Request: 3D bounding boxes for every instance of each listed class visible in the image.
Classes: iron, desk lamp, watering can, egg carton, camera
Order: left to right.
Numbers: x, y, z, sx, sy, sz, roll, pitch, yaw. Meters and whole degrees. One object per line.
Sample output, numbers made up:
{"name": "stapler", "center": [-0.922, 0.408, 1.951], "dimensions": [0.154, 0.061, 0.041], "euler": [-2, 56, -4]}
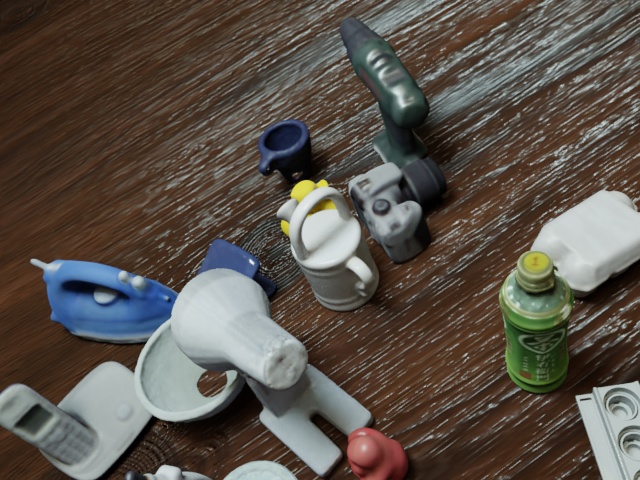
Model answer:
{"name": "iron", "center": [-0.317, 0.078, 0.881], "dimensions": [0.257, 0.142, 0.119], "euler": [2, 54, 22]}
{"name": "desk lamp", "center": [-0.058, 0.147, 0.678], "dimensions": [0.202, 0.214, 0.118], "euler": [30, 67, 36]}
{"name": "watering can", "center": [0.006, 0.004, 0.783], "dimensions": [0.172, 0.194, 0.101], "euler": [14, 59, 29]}
{"name": "camera", "center": [0.125, -0.064, 0.856], "dimensions": [0.137, 0.101, 0.143], "euler": [-29, 48, -4]}
{"name": "egg carton", "center": [0.355, 0.003, 0.735], "dimensions": [0.150, 0.070, 0.107], "euler": [-32, 48, -6]}

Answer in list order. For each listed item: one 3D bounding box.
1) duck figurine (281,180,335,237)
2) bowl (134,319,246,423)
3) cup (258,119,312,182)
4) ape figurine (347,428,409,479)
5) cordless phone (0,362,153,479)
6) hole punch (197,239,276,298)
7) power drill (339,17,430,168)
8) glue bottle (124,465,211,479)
{"name": "duck figurine", "center": [-0.021, -0.054, 0.914], "dimensions": [0.104, 0.086, 0.077], "euler": [-34, 49, -8]}
{"name": "bowl", "center": [-0.162, 0.179, 0.786], "dimensions": [0.167, 0.075, 0.167], "euler": [-10, 50, 13]}
{"name": "cup", "center": [-0.057, -0.136, 0.988], "dimensions": [0.091, 0.095, 0.118], "euler": [17, 60, 31]}
{"name": "ape figurine", "center": [0.056, 0.243, 0.638], "dimensions": [0.076, 0.092, 0.078], "euler": [-6, 51, 17]}
{"name": "cordless phone", "center": [-0.314, 0.215, 0.740], "dimensions": [0.093, 0.185, 0.148], "euler": [22, 63, 34]}
{"name": "hole punch", "center": [-0.136, 0.066, 0.856], "dimensions": [0.108, 0.091, 0.101], "euler": [24, 64, 34]}
{"name": "power drill", "center": [0.107, -0.225, 0.922], "dimensions": [0.075, 0.209, 0.229], "euler": [-28, 48, -2]}
{"name": "glue bottle", "center": [-0.165, 0.286, 0.633], "dimensions": [0.037, 0.173, 0.078], "euler": [1, 53, 22]}
